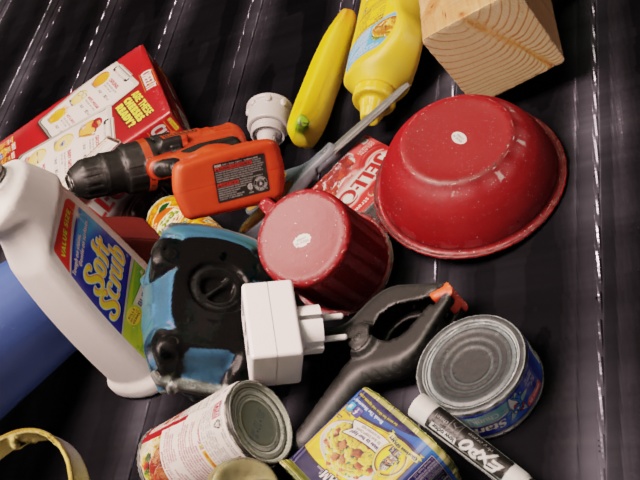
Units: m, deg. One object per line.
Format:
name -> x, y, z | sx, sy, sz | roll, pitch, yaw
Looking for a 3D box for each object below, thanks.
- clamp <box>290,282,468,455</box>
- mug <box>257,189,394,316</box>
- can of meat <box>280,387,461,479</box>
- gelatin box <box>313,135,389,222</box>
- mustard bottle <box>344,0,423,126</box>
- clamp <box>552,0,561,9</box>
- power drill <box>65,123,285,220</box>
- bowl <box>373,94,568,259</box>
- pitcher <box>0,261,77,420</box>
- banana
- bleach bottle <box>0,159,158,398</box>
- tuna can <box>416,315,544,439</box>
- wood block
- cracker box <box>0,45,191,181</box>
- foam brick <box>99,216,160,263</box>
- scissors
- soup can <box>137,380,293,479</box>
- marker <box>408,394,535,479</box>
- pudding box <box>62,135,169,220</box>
clamp -> 0.030, 0.080, 0.826 | 0.171, 0.039, 0.120 | -36, 46, 5
mug -> -0.006, 0.001, 0.864 | 0.093, 0.081, 0.117 | -49, 61, 4
can of meat -> 0.035, 0.160, 0.734 | 0.084, 0.057, 0.102 | -44, 41, -10
gelatin box -> 0.037, -0.046, 0.945 | 0.089, 0.030, 0.073 | -45, 40, -7
mustard bottle -> 0.064, -0.189, 1.028 | 0.096, 0.058, 0.191 | -32, 37, 49
clamp -> 0.214, -0.242, 0.993 | 0.210, 0.036, 0.164 | -32, 41, 13
power drill -> -0.129, -0.065, 0.988 | 0.184, 0.057, 0.188 | -18, 19, -23
bowl -> 0.115, -0.065, 0.862 | 0.162, 0.055, 0.162 | -10, 52, 14
pitcher -> -0.317, 0.097, 0.928 | 0.145, 0.149, 0.242 | 4, 25, 25
banana -> 0.002, -0.149, 1.048 | 0.070, 0.037, 0.197 | -54, 14, 45
bleach bottle -> -0.208, 0.025, 0.889 | 0.068, 0.250, 0.102 | -6, 49, 33
tuna can -> 0.112, 0.096, 0.754 | 0.086, 0.033, 0.086 | -21, 43, 20
wood block -> 0.145, -0.235, 0.948 | 0.090, 0.090, 0.206 | -25, 44, 26
cracker box -> -0.250, -0.099, 1.179 | 0.214, 0.072, 0.164 | -33, 41, 5
foam brick -> -0.187, 0.022, 1.003 | 0.053, 0.051, 0.078 | 40, 123, 49
scissors -> -0.003, -0.076, 0.984 | 0.202, 0.016, 0.096 | -45, 19, -2
soup can -> -0.079, 0.153, 0.797 | 0.102, 0.068, 0.068 | -32, 38, 32
marker -> 0.109, 0.142, 0.698 | 0.121, 0.020, 0.020 | 35, 77, 30
pudding box -> -0.220, -0.035, 1.081 | 0.113, 0.090, 0.039 | -50, 40, -14
